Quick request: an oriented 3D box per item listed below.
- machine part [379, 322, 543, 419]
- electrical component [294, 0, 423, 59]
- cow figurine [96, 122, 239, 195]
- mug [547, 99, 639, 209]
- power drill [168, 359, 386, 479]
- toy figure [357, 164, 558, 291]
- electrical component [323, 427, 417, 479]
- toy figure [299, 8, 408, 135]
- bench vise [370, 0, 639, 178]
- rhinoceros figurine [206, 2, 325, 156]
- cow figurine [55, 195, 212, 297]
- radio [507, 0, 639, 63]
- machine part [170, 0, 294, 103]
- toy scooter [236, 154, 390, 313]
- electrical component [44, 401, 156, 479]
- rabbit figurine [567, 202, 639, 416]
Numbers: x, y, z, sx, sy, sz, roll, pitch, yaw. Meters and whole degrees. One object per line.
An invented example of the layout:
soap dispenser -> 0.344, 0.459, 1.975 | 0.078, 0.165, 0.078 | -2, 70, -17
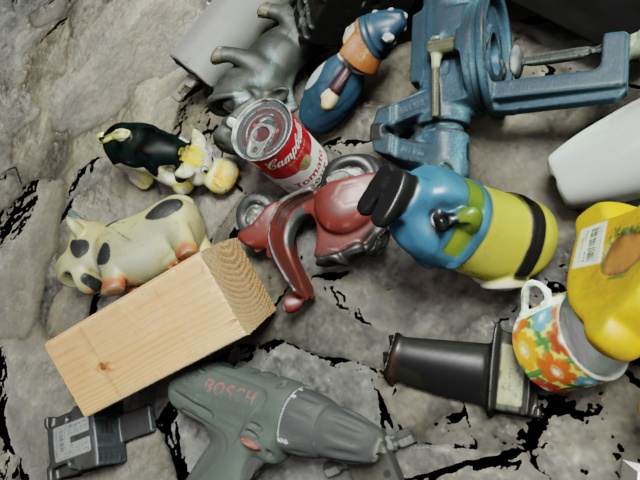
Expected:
machine part -> 0.124, 0.113, 0.479 | 0.139, 0.039, 0.084 | 1, 83, 21
electrical component -> 0.050, -0.251, 0.567 | 0.134, 0.115, 0.058 | -2, 71, -18
cow figurine -> -0.181, -0.102, 0.642 | 0.168, 0.098, 0.068 | 10, 72, 26
mug -> 0.259, -0.057, 0.456 | 0.107, 0.081, 0.109 | -21, 83, 27
power drill -> -0.072, 0.224, 0.498 | 0.232, 0.086, 0.207 | 18, 87, 32
toy figure -> 0.122, -0.012, 0.444 | 0.089, 0.180, 0.082 | -47, 34, 31
electrical component -> 0.050, 0.209, 0.488 | 0.094, 0.021, 0.063 | -29, 65, 12
toy figure -> 0.032, -0.179, 0.564 | 0.154, 0.058, 0.064 | -51, 36, 35
bench vise -> 0.167, -0.136, 0.490 | 0.241, 0.128, 0.223 | 0, 72, 31
rhinoceros figurine -> -0.066, -0.183, 0.626 | 0.112, 0.073, 0.190 | 32, 76, 7
cow figurine -> -0.227, 0.007, 0.634 | 0.195, 0.085, 0.127 | -23, 63, 11
radio -> 0.240, -0.274, 0.498 | 0.230, 0.073, 0.131 | 39, 75, 20
machine part -> -0.107, -0.270, 0.672 | 0.079, 0.079, 0.243 | 40, 93, 28
toy scooter -> -0.001, -0.002, 0.547 | 0.184, 0.075, 0.135 | -18, 68, 21
electrical component -> -0.245, 0.217, 0.599 | 0.119, 0.047, 0.075 | -20, 68, 18
rabbit figurine -> 0.274, 0.053, 0.372 | 0.173, 0.122, 0.162 | 24, 61, -12
